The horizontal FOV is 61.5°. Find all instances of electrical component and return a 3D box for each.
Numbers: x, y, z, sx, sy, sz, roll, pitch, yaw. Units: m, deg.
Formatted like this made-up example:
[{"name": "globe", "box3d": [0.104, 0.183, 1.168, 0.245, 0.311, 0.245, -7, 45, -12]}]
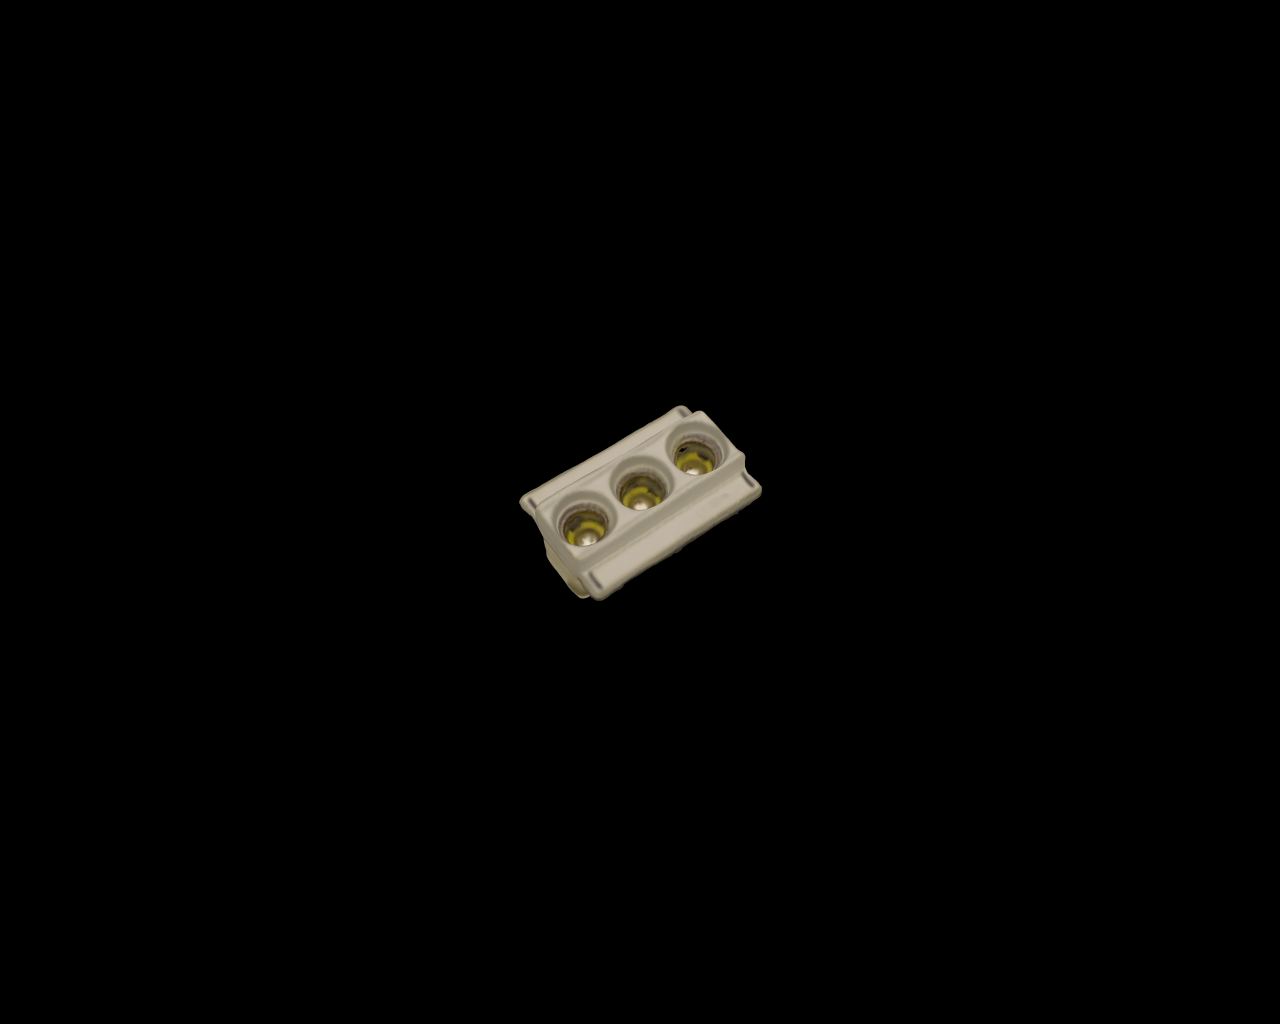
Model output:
[{"name": "electrical component", "box3d": [0.001, -0.003, 0.650, 0.121, 0.079, 0.063, -32, -26, -18]}]
